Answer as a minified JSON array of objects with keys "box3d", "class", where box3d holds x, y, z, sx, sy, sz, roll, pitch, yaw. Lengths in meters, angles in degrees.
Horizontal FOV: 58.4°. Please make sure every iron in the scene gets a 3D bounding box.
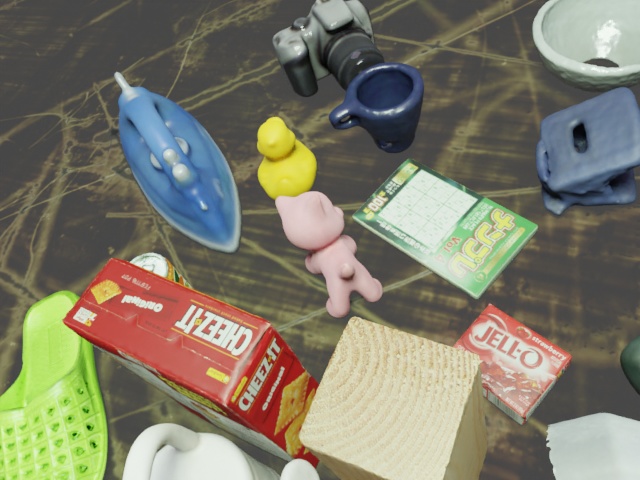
[{"box3d":[-0.184,-0.103,0.716,0.119,0.142,0.257,-35,54,-7],"class":"iron"}]

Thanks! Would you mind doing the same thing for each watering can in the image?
[{"box3d":[-0.087,0.202,0.448,0.173,0.194,0.100,-28,53,-3],"class":"watering can"}]

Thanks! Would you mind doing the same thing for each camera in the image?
[{"box3d":[0.020,-0.259,0.785,0.143,0.101,0.136,-27,53,-2],"class":"camera"}]

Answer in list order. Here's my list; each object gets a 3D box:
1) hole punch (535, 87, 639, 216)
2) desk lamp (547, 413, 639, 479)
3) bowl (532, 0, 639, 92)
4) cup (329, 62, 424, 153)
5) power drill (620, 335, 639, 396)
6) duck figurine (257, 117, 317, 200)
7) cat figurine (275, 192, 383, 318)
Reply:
[{"box3d":[0.280,-0.094,0.600,0.101,0.091,0.108,-3,56,15],"class":"hole punch"},{"box3d":[0.246,0.172,0.355,0.203,0.214,0.118,-12,54,9],"class":"desk lamp"},{"box3d":[0.340,-0.232,0.685,0.167,0.075,0.167,-8,55,12],"class":"bowl"},{"box3d":[0.073,-0.146,0.696,0.118,0.095,0.091,-26,53,-1],"class":"cup"},{"box3d":[0.316,0.059,0.413,0.230,0.209,0.075,-32,54,-6],"class":"power drill"},{"box3d":[-0.049,-0.106,0.712,0.077,0.086,0.104,-14,54,8],"class":"duck figurine"},{"box3d":[0.006,0.002,0.602,0.067,0.118,0.127,-30,54,-4],"class":"cat figurine"}]
